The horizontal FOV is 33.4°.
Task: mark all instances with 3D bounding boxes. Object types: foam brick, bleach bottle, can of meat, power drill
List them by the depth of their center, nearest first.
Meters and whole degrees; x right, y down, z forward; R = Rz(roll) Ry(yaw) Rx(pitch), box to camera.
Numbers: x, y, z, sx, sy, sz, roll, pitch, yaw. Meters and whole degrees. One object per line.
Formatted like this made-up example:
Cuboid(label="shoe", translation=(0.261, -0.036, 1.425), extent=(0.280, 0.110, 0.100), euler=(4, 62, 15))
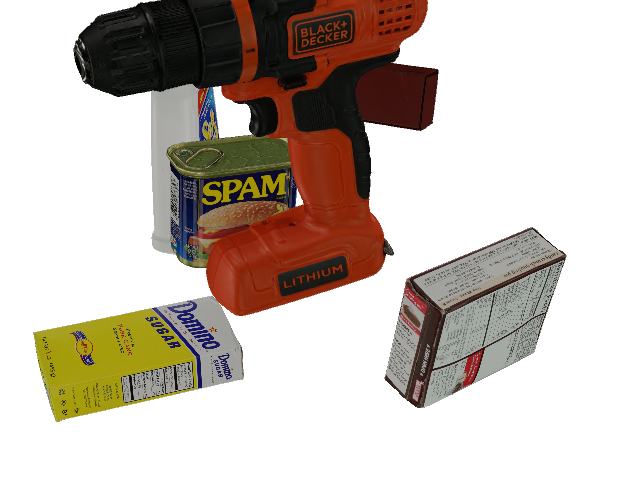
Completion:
Cuboid(label="power drill", translation=(-0.030, -0.052, 0.570), extent=(0.184, 0.188, 0.057), euler=(-15, 39, -18))
Cuboid(label="can of meat", translation=(-0.068, -0.031, 0.832), extent=(0.102, 0.084, 0.057), euler=(-9, 31, -23))
Cuboid(label="foam brick", translation=(0.063, -0.134, 0.980), extent=(0.078, 0.051, 0.053), euler=(11, 18, 17))
Cuboid(label="bleach bottle", translation=(-0.141, -0.118, 1.094), extent=(0.068, 0.251, 0.102), euler=(5, 27, 13))

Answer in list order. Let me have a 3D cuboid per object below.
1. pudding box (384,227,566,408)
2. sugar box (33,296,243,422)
Cuboid(label="pudding box", translation=(0.100, 0.050, 0.692), extent=(0.113, 0.090, 0.039), euler=(-22, 47, -33))
Cuboid(label="sugar box", translation=(-0.168, 0.106, 0.986), extent=(0.176, 0.048, 0.093), euler=(-14, 34, -17))
